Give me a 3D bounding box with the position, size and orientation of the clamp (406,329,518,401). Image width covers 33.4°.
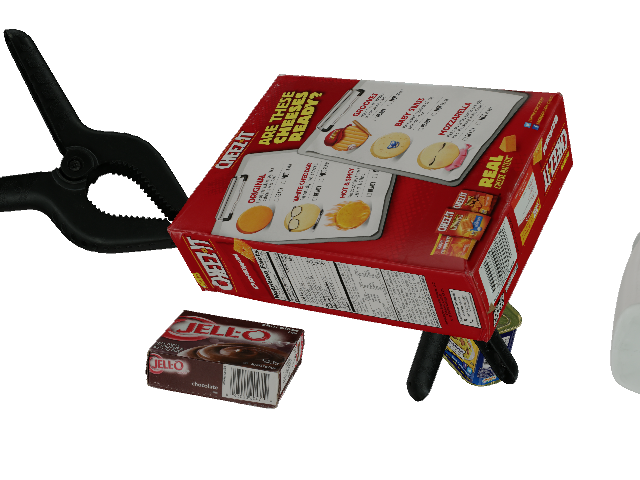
[{"bbox_3d":[0.115,0.062,0.961,0.120,0.171,0.039,-15,1,-37],"label":"clamp"}]

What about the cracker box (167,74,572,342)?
[{"bbox_3d":[0.035,-0.028,0.694,0.214,0.072,0.164,8,49,30],"label":"cracker box"}]

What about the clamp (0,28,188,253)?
[{"bbox_3d":[-0.182,-0.060,0.790,0.210,0.164,0.036,20,-19,-4],"label":"clamp"}]

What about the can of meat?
[{"bbox_3d":[0.168,0.098,1.171,0.057,0.084,0.102,-13,40,-25],"label":"can of meat"}]

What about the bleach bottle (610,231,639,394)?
[{"bbox_3d":[0.264,0.034,0.748,0.103,0.068,0.250,10,21,18],"label":"bleach bottle"}]

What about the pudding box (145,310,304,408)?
[{"bbox_3d":[-0.078,0.097,0.892,0.113,0.039,0.090,10,21,9],"label":"pudding box"}]
